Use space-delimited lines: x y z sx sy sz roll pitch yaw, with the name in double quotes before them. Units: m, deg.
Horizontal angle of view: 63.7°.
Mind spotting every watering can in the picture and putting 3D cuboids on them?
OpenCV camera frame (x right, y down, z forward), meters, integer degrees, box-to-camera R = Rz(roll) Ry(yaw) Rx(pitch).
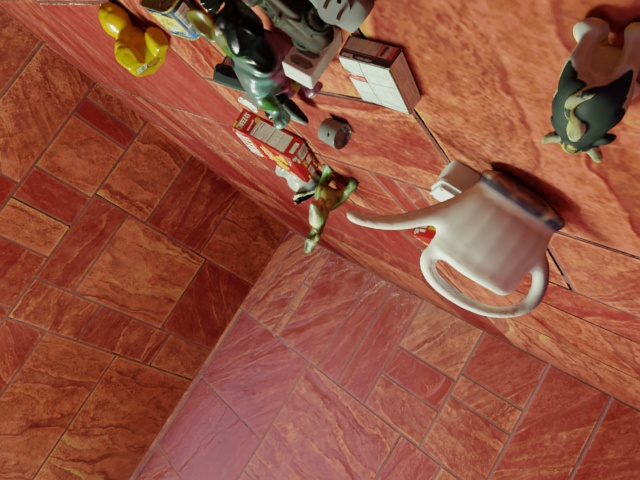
"watering can" 0.236 -0.017 0.831 0.347 0.223 0.105 33 -170 -5

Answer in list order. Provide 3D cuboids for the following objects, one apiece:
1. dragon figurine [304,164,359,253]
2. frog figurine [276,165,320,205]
"dragon figurine" 0.005 -0.075 1.494 0.122 0.245 0.406 27 171 5
"frog figurine" -0.069 -0.204 1.596 0.160 0.122 0.137 69 -165 8
